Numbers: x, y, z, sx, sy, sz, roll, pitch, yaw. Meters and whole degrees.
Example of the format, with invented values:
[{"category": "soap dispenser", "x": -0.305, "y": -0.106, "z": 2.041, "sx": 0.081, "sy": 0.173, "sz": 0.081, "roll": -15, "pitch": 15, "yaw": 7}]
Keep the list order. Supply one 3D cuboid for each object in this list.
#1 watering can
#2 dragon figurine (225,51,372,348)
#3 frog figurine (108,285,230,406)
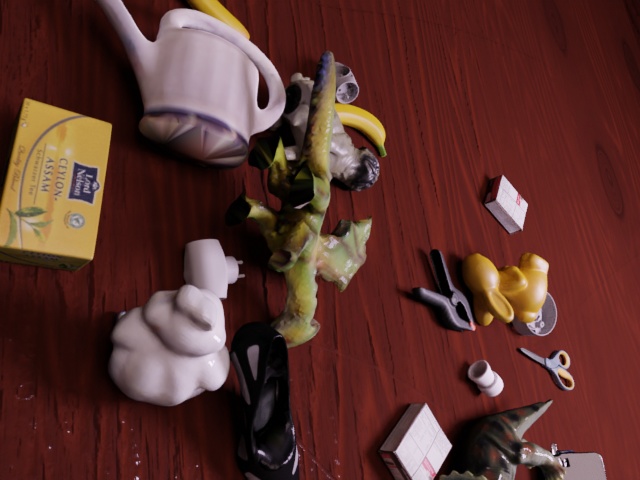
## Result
[{"category": "watering can", "x": -0.194, "y": -0.225, "z": 0.697, "sx": 0.345, "sy": 0.103, "sz": 0.228, "roll": 18, "pitch": 64, "yaw": -35}, {"category": "dragon figurine", "x": 0.002, "y": -0.037, "z": 0.743, "sx": 0.239, "sy": 0.122, "sz": 0.415, "roll": 41, "pitch": 66, "yaw": -51}, {"category": "frog figurine", "x": -0.154, "y": 0.117, "z": 0.562, "sx": 0.136, "sy": 0.158, "sz": 0.125, "roll": 42, "pitch": 53, "yaw": -21}]
